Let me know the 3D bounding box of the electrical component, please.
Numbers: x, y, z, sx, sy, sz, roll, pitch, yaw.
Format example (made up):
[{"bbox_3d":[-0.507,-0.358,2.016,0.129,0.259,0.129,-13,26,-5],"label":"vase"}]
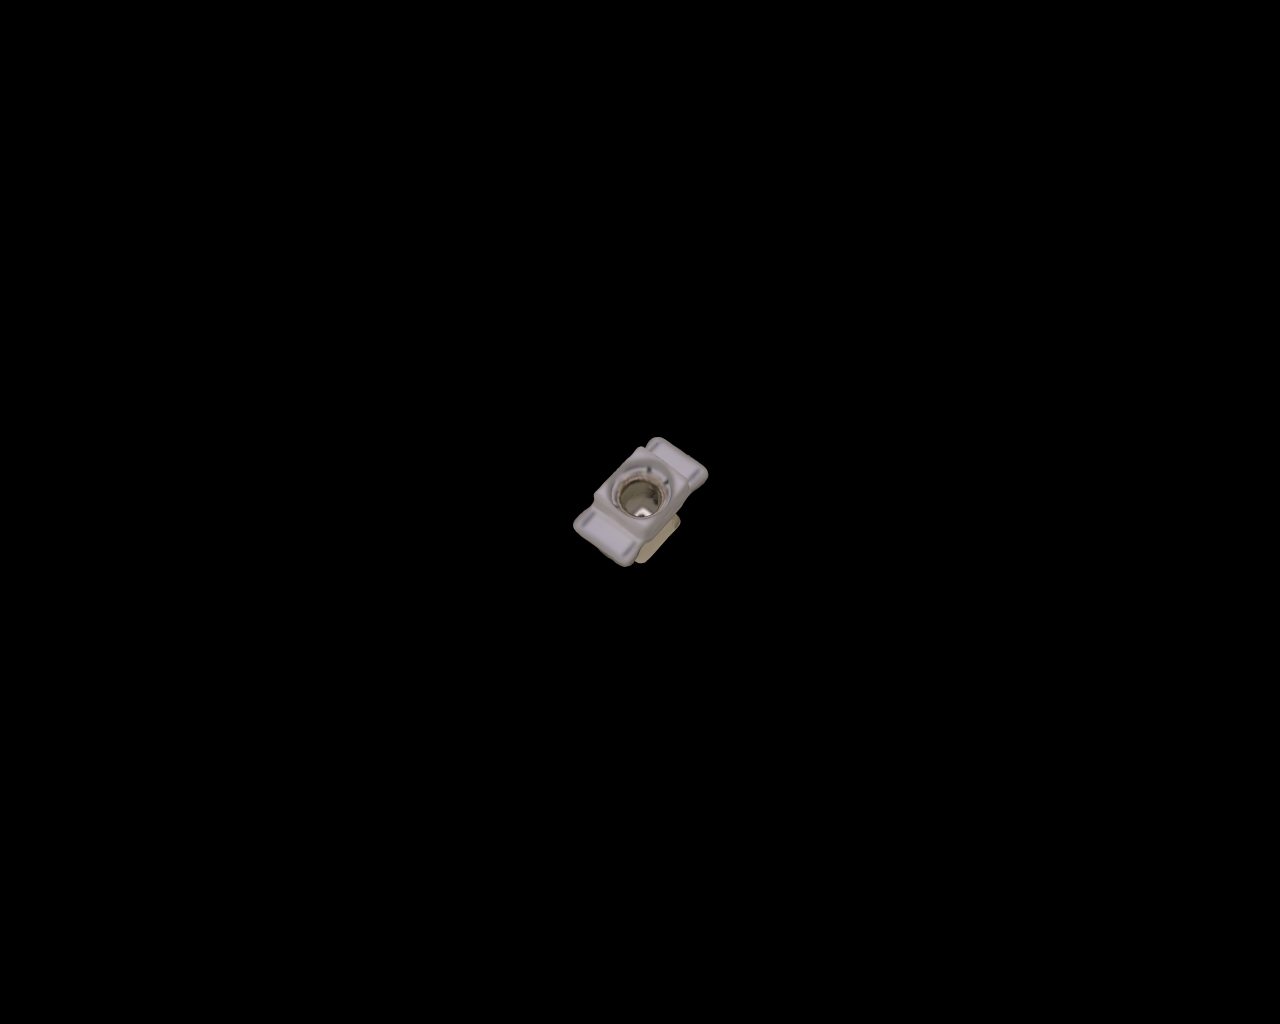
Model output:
[{"bbox_3d":[0.001,-0.003,0.650,0.042,0.081,0.063,38,-19,16],"label":"electrical component"}]
